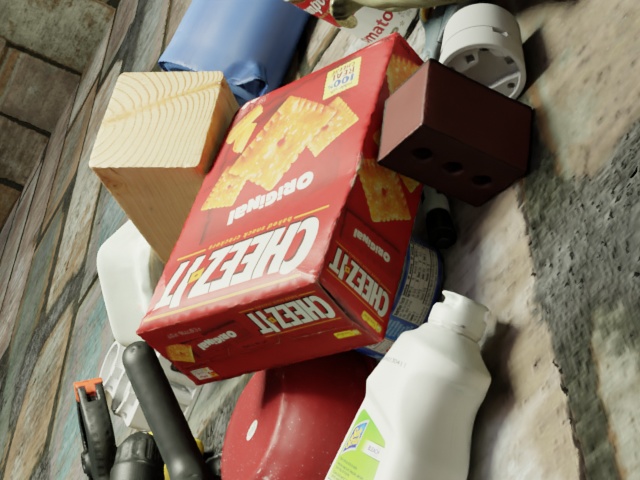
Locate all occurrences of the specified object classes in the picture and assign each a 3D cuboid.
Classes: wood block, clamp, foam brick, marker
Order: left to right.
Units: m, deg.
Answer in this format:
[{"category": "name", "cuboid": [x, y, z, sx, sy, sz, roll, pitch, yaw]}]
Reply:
[{"category": "clamp", "cuboid": [-0.209, 0.223, 1.034, 0.120, 0.039, 0.171, 18, 119, 60]}, {"category": "clamp", "cuboid": [-0.086, 0.176, 0.751, 0.036, 0.164, 0.210, -28, 34, 1]}, {"category": "wood block", "cuboid": [-0.096, -0.039, 0.876, 0.206, 0.091, 0.090, 64, -147, -56]}, {"category": "marker", "cuboid": [0.075, -0.036, 0.715, 0.020, 0.020, 0.121, -53, 24, 32]}, {"category": "foam brick", "cuboid": [0.082, -0.063, 0.647, 0.053, 0.078, 0.051, -40, 35, 51]}]

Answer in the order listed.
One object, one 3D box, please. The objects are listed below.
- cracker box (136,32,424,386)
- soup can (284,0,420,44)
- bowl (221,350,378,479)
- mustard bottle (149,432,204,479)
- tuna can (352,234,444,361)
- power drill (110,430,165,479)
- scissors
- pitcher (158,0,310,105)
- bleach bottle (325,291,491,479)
[{"category": "cracker box", "cuboid": [-0.016, -0.021, 0.707, 0.164, 0.072, 0.213, -19, 39, 40]}, {"category": "soup can", "cuboid": [0.028, -0.209, 0.896, 0.069, 0.102, 0.068, -51, 25, 36]}, {"category": "bowl", "cuboid": [-0.023, 0.135, 0.726, 0.162, 0.055, 0.162, -51, 26, 36]}, {"category": "mustard bottle", "cuboid": [-0.152, 0.263, 0.905, 0.096, 0.058, 0.191, -31, 41, 52]}, {"category": "tuna can", "cuboid": [0.044, 0.035, 0.696, 0.086, 0.033, 0.086, -51, 26, 36]}, {"category": "power drill", "cuboid": [-0.188, 0.260, 0.840, 0.188, 0.057, 0.184, -40, 33, 36]}, {"category": "scissors", "cuboid": [0.095, -0.148, 0.791, 0.096, 0.016, 0.201, -39, 34, 50]}, {"category": "pitcher", "cuboid": [-0.074, -0.267, 1.175, 0.145, 0.149, 0.243, 58, -123, -80]}, {"category": "bleach bottle", "cuboid": [0.034, 0.148, 0.563, 0.251, 0.068, 0.103, -67, 22, -7]}]
